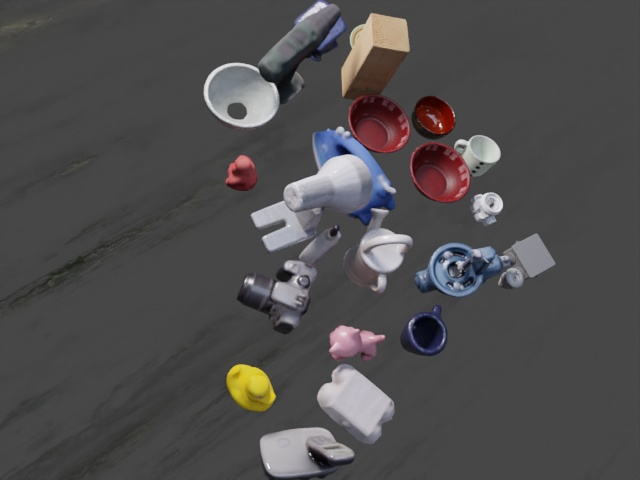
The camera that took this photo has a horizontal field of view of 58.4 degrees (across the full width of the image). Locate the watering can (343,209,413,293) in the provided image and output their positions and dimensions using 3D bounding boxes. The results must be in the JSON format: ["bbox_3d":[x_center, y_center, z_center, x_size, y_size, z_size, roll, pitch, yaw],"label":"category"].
[{"bbox_3d":[0.122,0.019,1.199,0.101,0.193,0.173,-18,76,-23],"label":"watering can"}]

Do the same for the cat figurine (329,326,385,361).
[{"bbox_3d":[0.069,0.205,1.154,0.128,0.117,0.067,0,70,-18],"label":"cat figurine"}]

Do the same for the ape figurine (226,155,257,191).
[{"bbox_3d":[-0.167,-0.148,1.224,0.076,0.092,0.078,44,64,2],"label":"ape figurine"}]

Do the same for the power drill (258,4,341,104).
[{"bbox_3d":[-0.057,-0.410,1.294,0.075,0.208,0.230,42,64,1],"label":"power drill"}]

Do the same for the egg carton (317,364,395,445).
[{"bbox_3d":[0.071,0.326,1.136,0.150,0.069,0.107,39,64,-1],"label":"egg carton"}]

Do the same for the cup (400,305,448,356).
[{"bbox_3d":[0.215,0.195,1.218,0.092,0.095,0.118,31,64,-4],"label":"cup"}]

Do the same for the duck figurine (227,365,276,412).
[{"bbox_3d":[-0.126,0.277,1.081,0.104,0.086,0.078,42,64,1],"label":"duck figurine"}]

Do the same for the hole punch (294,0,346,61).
[{"bbox_3d":[-0.003,-0.520,1.418,0.101,0.091,0.108,-40,86,-26],"label":"hole punch"}]

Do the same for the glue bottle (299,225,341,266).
[{"bbox_3d":[0.011,0.004,1.180,0.078,0.173,0.037,-38,84,-26],"label":"glue bottle"}]

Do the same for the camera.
[{"bbox_3d":[-0.088,0.099,1.152,0.137,0.100,0.143,22,65,-9],"label":"camera"}]

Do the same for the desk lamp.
[{"bbox_3d":[-0.016,-0.075,1.179,0.204,0.213,0.118,-24,79,-24],"label":"desk lamp"}]

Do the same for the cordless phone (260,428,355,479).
[{"bbox_3d":[-0.024,0.383,1.020,0.148,0.185,0.094,-3,71,-19],"label":"cordless phone"}]

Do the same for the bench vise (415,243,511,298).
[{"bbox_3d":[0.331,0.044,1.243,0.208,0.219,0.121,-27,80,-25],"label":"bench vise"}]

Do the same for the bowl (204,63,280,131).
[{"bbox_3d":[-0.179,-0.309,1.290,0.168,0.074,0.167,6,68,-16],"label":"bowl"}]

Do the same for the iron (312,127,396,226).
[{"bbox_3d":[0.075,-0.169,1.283,0.119,0.141,0.258,-33,83,-25],"label":"iron"}]
